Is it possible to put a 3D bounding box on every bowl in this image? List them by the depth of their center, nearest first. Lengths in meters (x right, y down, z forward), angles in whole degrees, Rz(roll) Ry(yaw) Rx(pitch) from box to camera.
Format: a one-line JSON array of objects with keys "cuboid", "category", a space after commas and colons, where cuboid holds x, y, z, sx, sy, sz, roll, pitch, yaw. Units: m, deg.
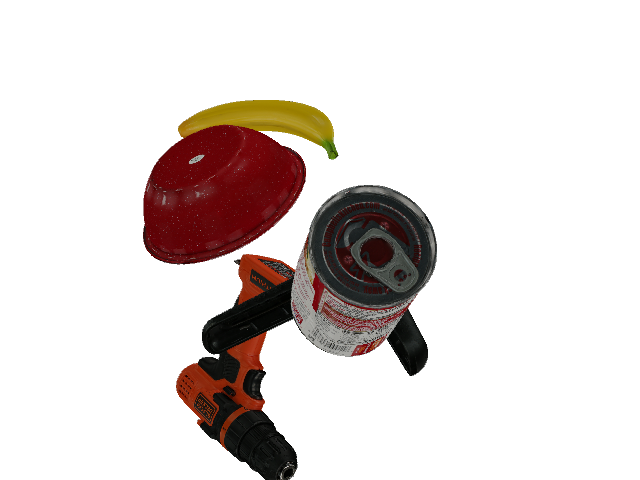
[{"cuboid": [-0.097, -0.053, 0.939, 0.162, 0.055, 0.162, -19, 35, 14], "category": "bowl"}]

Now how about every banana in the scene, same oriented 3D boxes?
[{"cuboid": [-0.066, -0.137, 1.245, 0.198, 0.037, 0.069, 8, 41, 17], "category": "banana"}]

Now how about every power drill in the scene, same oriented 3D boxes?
[{"cuboid": [-0.059, 0.122, 1.056, 0.057, 0.188, 0.185, 13, 15, -46], "category": "power drill"}]

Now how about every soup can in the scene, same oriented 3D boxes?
[{"cuboid": [0.021, 0.021, 0.596, 0.068, 0.068, 0.102, 0, -21, -8], "category": "soup can"}]

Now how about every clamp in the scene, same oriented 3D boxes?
[{"cuboid": [0.015, 0.028, 0.793, 0.165, 0.036, 0.209, 0, 31, 17], "category": "clamp"}]
